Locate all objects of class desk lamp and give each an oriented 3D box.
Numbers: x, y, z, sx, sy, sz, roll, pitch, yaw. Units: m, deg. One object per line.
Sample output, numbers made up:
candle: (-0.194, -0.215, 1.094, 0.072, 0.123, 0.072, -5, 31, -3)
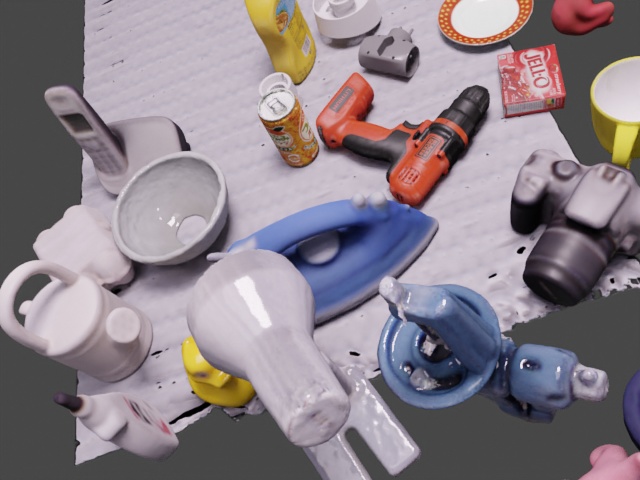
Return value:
desk lamp: (-0.014, 0.130, 0.537, 0.118, 0.214, 0.202, -39, 57, -4)

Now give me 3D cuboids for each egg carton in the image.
egg carton: (-0.322, 0.021, 0.788, 0.107, 0.070, 0.150, -43, 58, -7)

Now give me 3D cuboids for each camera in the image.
camera: (0.254, -0.013, 0.591, 0.142, 0.101, 0.137, 30, 75, 30)

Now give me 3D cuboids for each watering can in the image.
watering can: (-0.281, 0.090, 0.662, 0.172, 0.194, 0.101, -14, 59, 12)

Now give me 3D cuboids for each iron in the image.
iron: (0.006, 0.002, 0.643, 0.258, 0.142, 0.118, -26, 57, 4)

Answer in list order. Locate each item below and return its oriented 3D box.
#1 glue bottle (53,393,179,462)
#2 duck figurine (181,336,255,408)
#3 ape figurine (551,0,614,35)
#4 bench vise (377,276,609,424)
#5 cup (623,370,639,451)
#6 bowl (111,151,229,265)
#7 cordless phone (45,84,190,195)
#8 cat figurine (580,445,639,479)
glue bottle: (-0.216, 0.186, 0.599, 0.078, 0.173, 0.037, 36, 78, 31)
duck figurine: (-0.125, 0.138, 0.647, 0.104, 0.086, 0.077, 32, 76, 30)
ape figurine: (0.336, -0.315, 0.733, 0.076, 0.092, 0.078, -13, 59, 12)
bench vise: (0.138, 0.084, 0.506, 0.207, 0.220, 0.121, -7, 61, 16)
cup: (0.307, 0.166, 0.478, 0.091, 0.095, 0.117, -29, 57, 2)
bowl: (-0.188, -0.032, 0.768, 0.167, 0.075, 0.167, -8, 60, 15)
cordless phone: (-0.276, -0.146, 0.795, 0.147, 0.185, 0.094, -7, 60, 15)
cat figurine: (0.219, 0.218, 0.466, 0.128, 0.118, 0.067, -38, 57, -4)
